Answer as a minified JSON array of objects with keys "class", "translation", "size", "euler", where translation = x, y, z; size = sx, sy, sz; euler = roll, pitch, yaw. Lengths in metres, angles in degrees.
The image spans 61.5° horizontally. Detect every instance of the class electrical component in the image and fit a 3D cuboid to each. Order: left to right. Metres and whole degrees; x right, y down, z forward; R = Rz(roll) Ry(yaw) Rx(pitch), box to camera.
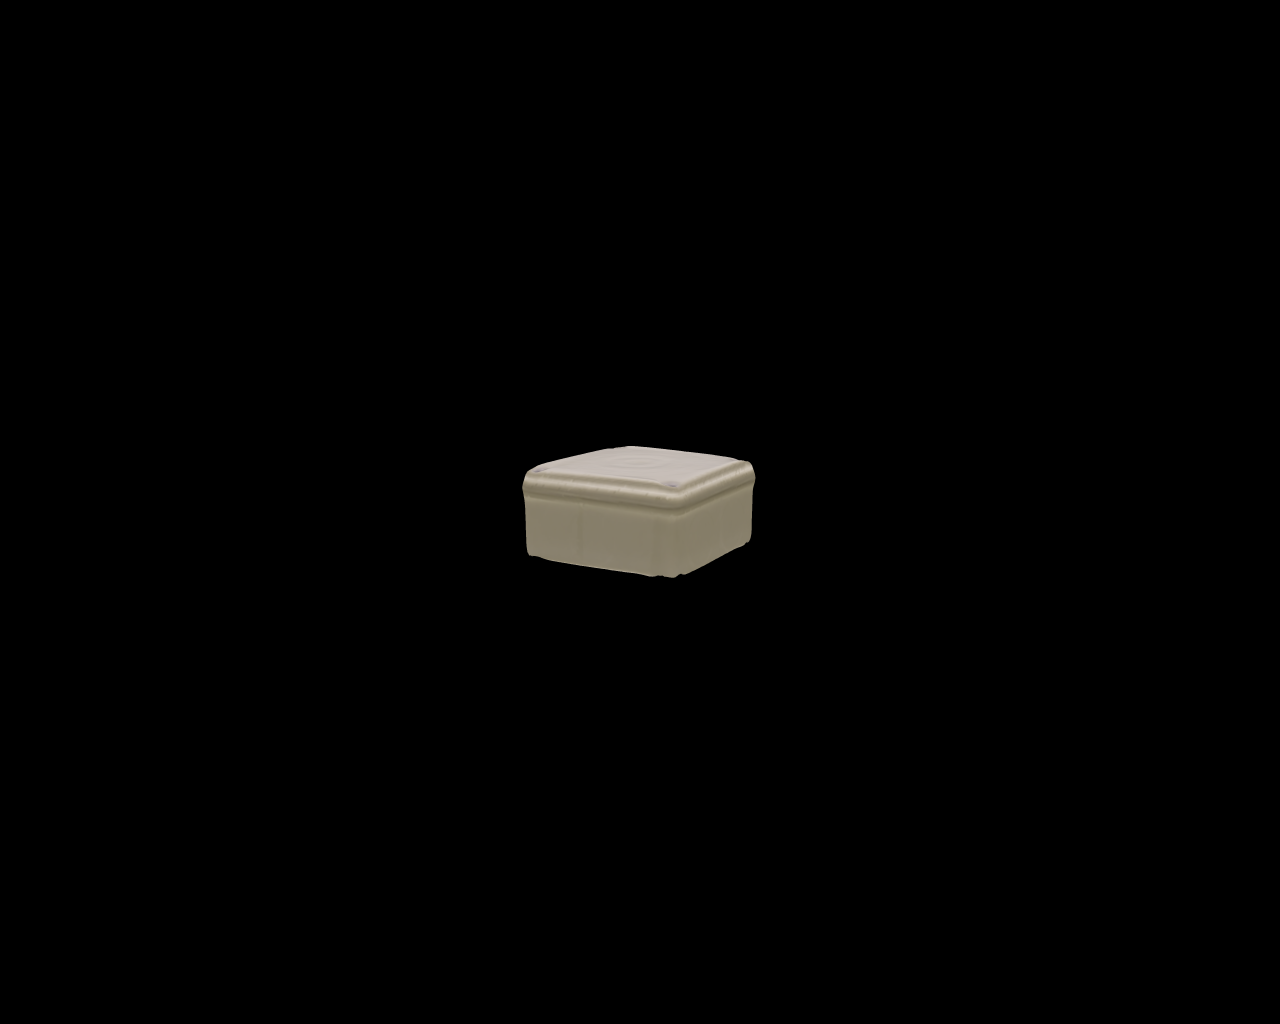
[{"class":"electrical component","translation":[0.001,-0.003,0.650],"size":[0.109,0.056,0.109],"euler":[8,15,30]}]
